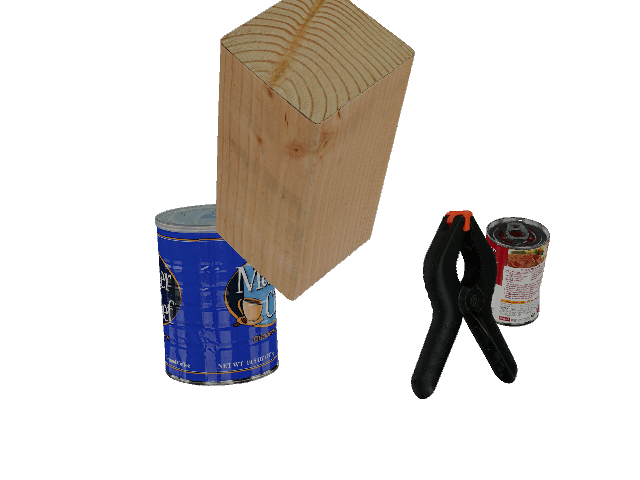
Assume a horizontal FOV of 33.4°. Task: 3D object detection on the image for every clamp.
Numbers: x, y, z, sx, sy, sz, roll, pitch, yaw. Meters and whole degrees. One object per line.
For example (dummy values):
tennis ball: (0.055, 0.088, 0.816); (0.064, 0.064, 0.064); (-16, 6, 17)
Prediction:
clamp: (0.122, 0.061, 0.969); (0.120, 0.171, 0.039); (-15, 6, -40)

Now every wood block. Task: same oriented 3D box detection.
wood block: (-0.012, -0.062, 0.740); (0.090, 0.090, 0.206); (-38, -23, -26)

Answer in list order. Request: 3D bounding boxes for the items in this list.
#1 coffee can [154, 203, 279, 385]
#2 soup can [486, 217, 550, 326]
coffee can: (-0.090, 0.045, 0.941); (0.103, 0.140, 0.103); (-2, 12, 0)
soup can: (0.212, 0.034, 1.171); (0.068, 0.102, 0.068); (0, 30, 0)
